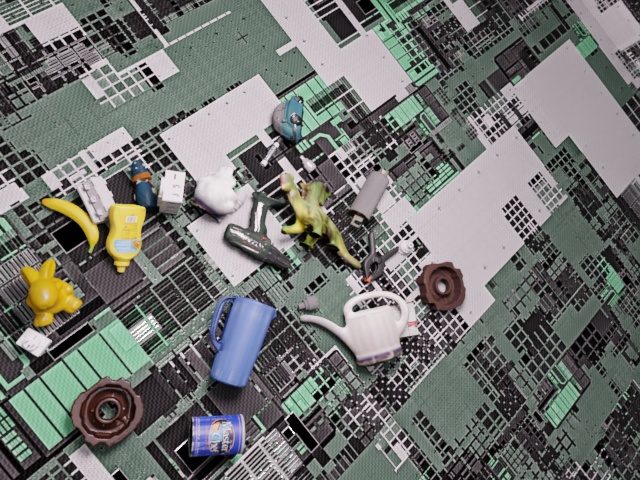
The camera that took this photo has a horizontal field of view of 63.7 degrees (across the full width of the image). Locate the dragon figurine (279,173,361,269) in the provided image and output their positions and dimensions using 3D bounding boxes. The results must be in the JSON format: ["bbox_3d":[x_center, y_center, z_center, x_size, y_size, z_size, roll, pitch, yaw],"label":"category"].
[{"bbox_3d":[0.005,-0.083,1.653,0.405,0.121,0.248,33,53,-38],"label":"dragon figurine"}]

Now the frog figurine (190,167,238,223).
[{"bbox_3d":[-0.306,-0.152,1.563,0.138,0.121,0.160,30,81,9],"label":"frog figurine"}]

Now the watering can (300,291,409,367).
[{"bbox_3d":[0.124,0.289,1.623,0.348,0.103,0.226,-13,82,-9],"label":"watering can"}]
